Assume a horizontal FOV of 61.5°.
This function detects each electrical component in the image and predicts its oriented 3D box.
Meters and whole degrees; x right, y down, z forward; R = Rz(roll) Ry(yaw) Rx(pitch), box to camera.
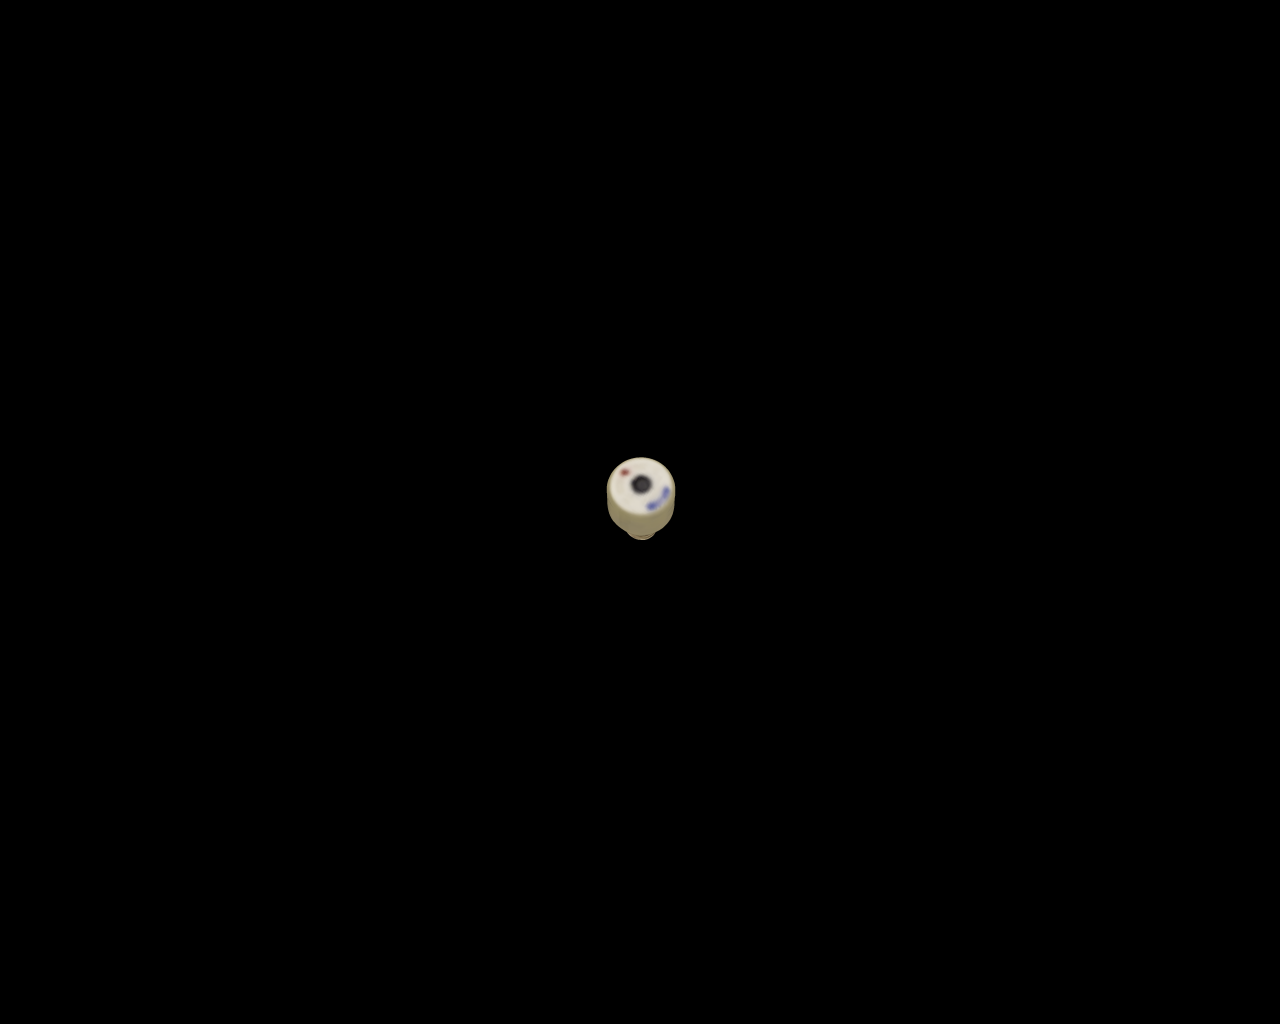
[{"bbox_3d":[0.001,-0.003,0.650,0.040,0.040,0.078,0,-24,0],"label":"electrical component"}]
